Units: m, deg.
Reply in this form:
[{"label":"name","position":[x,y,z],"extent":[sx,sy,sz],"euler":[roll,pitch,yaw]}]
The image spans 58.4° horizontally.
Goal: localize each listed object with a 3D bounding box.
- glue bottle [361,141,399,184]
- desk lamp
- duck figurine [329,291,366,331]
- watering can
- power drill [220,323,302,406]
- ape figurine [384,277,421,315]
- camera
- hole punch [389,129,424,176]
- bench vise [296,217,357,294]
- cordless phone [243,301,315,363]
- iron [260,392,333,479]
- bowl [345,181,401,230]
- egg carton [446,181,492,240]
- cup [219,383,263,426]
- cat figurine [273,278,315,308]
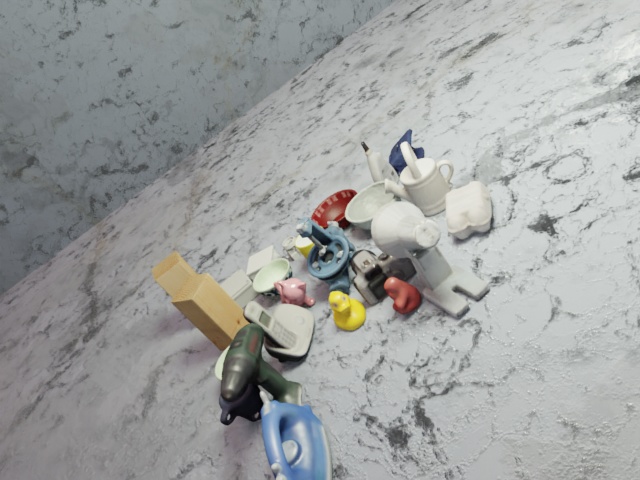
[{"label":"glue bottle","position":[0.164,-0.213,1.636],"extent":[0.037,0.173,0.078],"euler":[-3,44,45]},{"label":"desk lamp","position":[0.220,0.025,1.190],"extent":[0.118,0.214,0.202],"euler":[-42,29,-8]},{"label":"duck figurine","position":[0.051,0.152,1.324],"extent":[0.077,0.086,0.104],"euler":[-39,29,-4]},{"label":"watering can","position":[0.246,-0.158,1.446],"extent":[0.173,0.194,0.100],"euler":[-36,29,2]},{"label":"power drill","position":[-0.123,0.290,1.190],"extent":[0.075,0.209,0.229],"euler":[-29,30,15]},{"label":"ape figurine","position":[0.171,0.115,1.240],"extent":[0.076,0.092,0.078],"euler":[-23,32,24]},{"label":"camera","position":[0.130,0.057,1.358],"extent":[0.143,0.101,0.136],"euler":[-38,29,-1]},{"label":"hole punch","position":[0.246,-0.260,1.698],"extent":[0.101,0.091,0.108],"euler":[-21,33,26]},{"label":"bench vise","position":[0.003,0.012,1.440],"extent":[0.121,0.220,0.207],"euler":[-33,29,8]},{"label":"cordless phone","position":[-0.099,0.185,1.337],"extent":[0.094,0.185,0.147],"euler":[-22,33,26]},{"label":"iron","position":[-0.058,0.394,1.038],"extent":[0.118,0.142,0.258],"euler":[-33,29,7]},{"label":"bowl","position":[0.156,-0.082,1.558],"extent":[0.167,0.075,0.167],"euler":[-27,31,18]},{"label":"egg carton","position":[0.348,-0.072,1.338],"extent":[0.107,0.070,0.150],"euler":[-22,32,25]},{"label":"cup","position":[-0.163,0.364,1.245],"extent":[0.091,0.095,0.118],"euler":[-11,38,38]},{"label":"cat figurine","position":[-0.073,0.133,1.455],"extent":[0.067,0.118,0.127],"euler":[-49,31,-20]}]
